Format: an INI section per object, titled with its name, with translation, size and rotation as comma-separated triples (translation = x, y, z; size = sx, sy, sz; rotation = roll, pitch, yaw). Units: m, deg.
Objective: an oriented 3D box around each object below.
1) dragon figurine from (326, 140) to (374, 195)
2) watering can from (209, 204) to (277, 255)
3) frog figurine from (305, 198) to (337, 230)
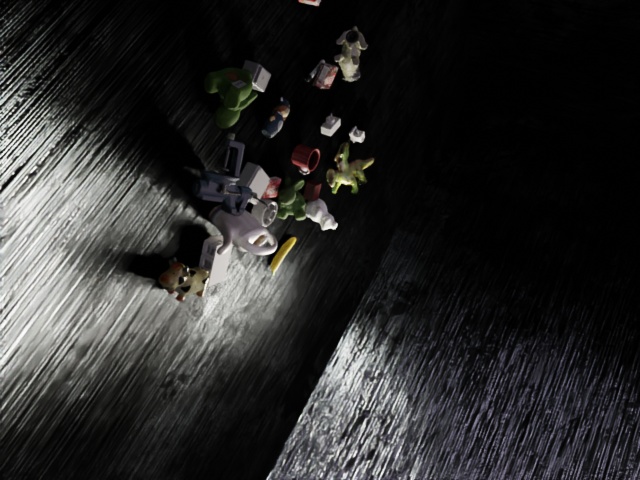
[dragon figurine]
translation = 0.143, -0.360, 2.435
size = 0.418, 0.123, 0.237
rotation = -52, 146, -36
[watering can]
translation = -0.266, -0.031, 1.625
size = 0.103, 0.226, 0.348
rotation = -55, 160, 16
[frog figurine]
translation = 0.007, -0.114, 2.257
size = 0.123, 0.160, 0.136
rotation = -68, 158, -3
